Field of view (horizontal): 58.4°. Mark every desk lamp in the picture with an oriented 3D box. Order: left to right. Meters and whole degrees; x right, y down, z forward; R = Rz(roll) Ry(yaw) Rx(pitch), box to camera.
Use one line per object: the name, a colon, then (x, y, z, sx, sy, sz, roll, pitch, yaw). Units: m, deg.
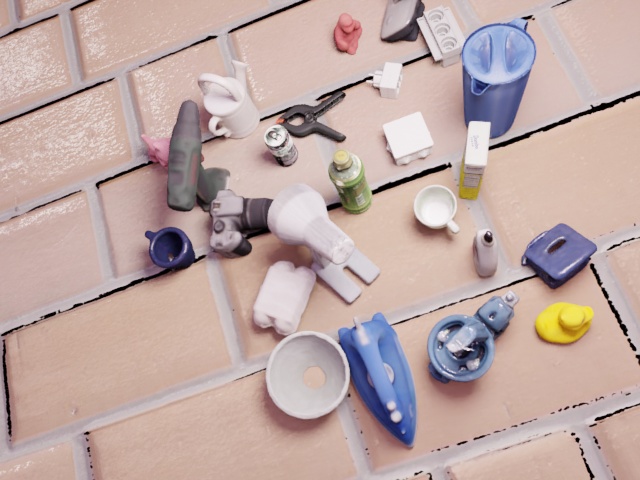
desk lamp: (0.010, 0.004, 1.136, 0.203, 0.214, 0.118, 41, 84, 21)

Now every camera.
camera: (-0.165, -0.044, 1.248, 0.136, 0.101, 0.143, -3, 71, 11)

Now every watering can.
watering can: (-0.212, -0.326, 1.301, 0.100, 0.194, 0.173, -3, 71, 11)

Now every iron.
iron: (0.117, 0.261, 1.068, 0.118, 0.142, 0.258, -24, 69, 3)

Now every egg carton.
egg carton: (-0.075, 0.119, 1.193, 0.107, 0.069, 0.150, 17, 76, 16)

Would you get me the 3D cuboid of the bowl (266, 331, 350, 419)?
bowl: (-0.019, 0.267, 1.130, 0.167, 0.075, 0.167, -3, 71, 11)

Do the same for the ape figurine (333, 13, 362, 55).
ape figurine: (0.064, -0.498, 1.356, 0.078, 0.092, 0.076, -37, 69, -2)

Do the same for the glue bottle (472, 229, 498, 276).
glue bottle: (0.316, 0.013, 1.091, 0.037, 0.173, 0.078, -13, 70, 8)

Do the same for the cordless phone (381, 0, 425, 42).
cordless phone: (0.183, -0.555, 1.300, 0.094, 0.185, 0.147, 7, 74, 14)

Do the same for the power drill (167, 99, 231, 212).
power drill: (-0.269, -0.158, 1.250, 0.075, 0.209, 0.230, 2, 72, 13)

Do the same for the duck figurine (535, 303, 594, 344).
duck figurine: (0.457, 0.149, 1.064, 0.104, 0.086, 0.077, -16, 69, 6)

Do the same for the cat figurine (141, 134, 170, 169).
cat figurine: (-0.363, -0.210, 1.335, 0.127, 0.118, 0.067, 31, 81, 19)

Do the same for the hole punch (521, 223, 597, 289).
hole punch: (0.456, 0.026, 1.102, 0.108, 0.091, 0.101, -39, 69, -2)

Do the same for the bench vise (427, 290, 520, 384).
bench vise: (0.268, 0.159, 1.028, 0.121, 0.220, 0.207, 26, 79, 19)

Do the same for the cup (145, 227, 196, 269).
cup: (-0.326, 0.022, 1.263, 0.117, 0.095, 0.092, 28, 80, 19)
